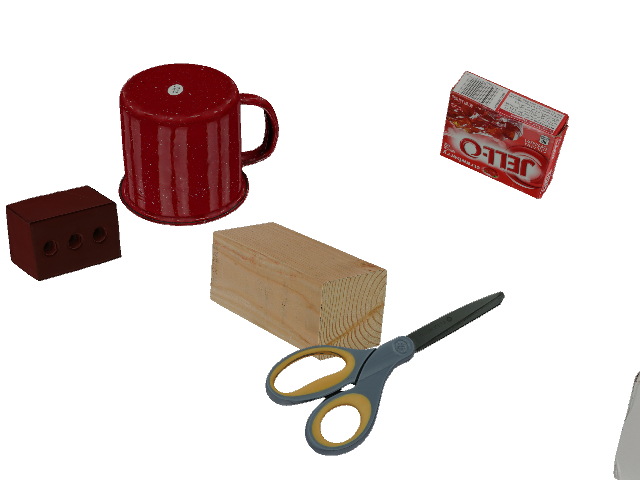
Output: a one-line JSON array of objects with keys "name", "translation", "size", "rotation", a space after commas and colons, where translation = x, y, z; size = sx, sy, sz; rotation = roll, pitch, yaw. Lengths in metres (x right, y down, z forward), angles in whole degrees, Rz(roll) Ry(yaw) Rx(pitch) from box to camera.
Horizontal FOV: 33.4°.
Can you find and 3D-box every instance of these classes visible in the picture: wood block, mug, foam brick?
[{"name": "wood block", "translation": [-0.029, 0.052, 1.201], "size": [0.090, 0.090, 0.206], "rotation": [-9, 21, -38]}, {"name": "mug", "translation": [-0.085, -0.072, 0.743], "size": [0.117, 0.081, 0.093], "rotation": [-10, 39, -16]}, {"name": "foam brick", "translation": [-0.214, -0.007, 0.888], "size": [0.078, 0.053, 0.051], "rotation": [-18, 31, -33]}]

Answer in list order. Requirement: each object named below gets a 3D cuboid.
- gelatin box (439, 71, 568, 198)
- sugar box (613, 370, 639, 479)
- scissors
[{"name": "gelatin box", "translation": [0.139, -0.079, 0.814], "size": [0.089, 0.030, 0.073], "rotation": [27, -32, 18]}, {"name": "sugar box", "translation": [0.310, 0.161, 0.780], "size": [0.176, 0.093, 0.048], "rotation": [16, 28, 24]}, {"name": "scissors", "translation": [0.060, 0.102, 0.809], "size": [0.201, 0.096, 0.016], "rotation": [-13, -30, -8]}]
